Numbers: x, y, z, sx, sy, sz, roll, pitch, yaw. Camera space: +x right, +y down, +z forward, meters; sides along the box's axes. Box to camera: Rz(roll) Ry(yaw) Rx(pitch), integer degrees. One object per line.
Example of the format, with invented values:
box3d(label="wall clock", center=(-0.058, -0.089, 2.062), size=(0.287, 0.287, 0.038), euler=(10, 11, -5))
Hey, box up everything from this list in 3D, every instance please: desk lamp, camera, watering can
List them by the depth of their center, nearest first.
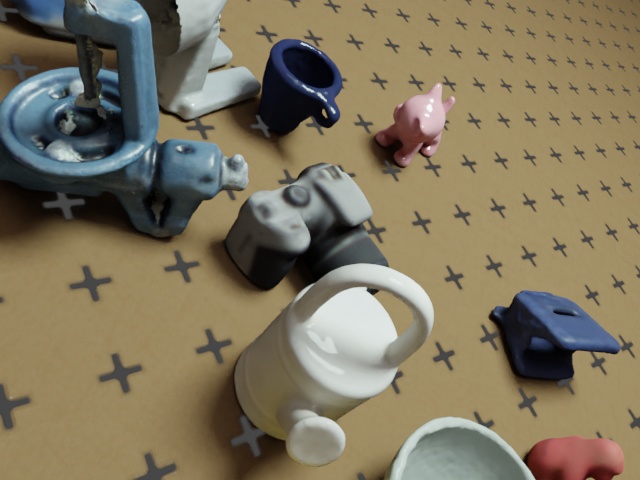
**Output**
box3d(label="watering can", center=(0.013, 0.088, 0.446), size=(0.101, 0.193, 0.172), euler=(13, 52, -25))
box3d(label="camera", center=(0.005, 0.002, 0.570), size=(0.143, 0.100, 0.136), euler=(-25, 74, -42))
box3d(label="desk lamp", center=(-0.124, -0.233, 0.581), size=(0.118, 0.213, 0.204), euler=(48, 46, 7))

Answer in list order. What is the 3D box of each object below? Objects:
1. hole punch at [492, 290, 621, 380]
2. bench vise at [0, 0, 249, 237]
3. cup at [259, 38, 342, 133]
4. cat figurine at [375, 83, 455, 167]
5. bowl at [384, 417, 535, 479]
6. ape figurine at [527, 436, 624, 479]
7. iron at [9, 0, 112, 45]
box3d(label="hole punch", center=(0.279, 0.104, 0.679), size=(0.109, 0.091, 0.101), euler=(9, 54, -28))
box3d(label="bench vise", center=(-0.152, -0.106, 0.465), size=(0.208, 0.219, 0.121), euler=(0, 58, -33))
box3d(label="cup", center=(-0.026, -0.162, 0.676), size=(0.092, 0.094, 0.117), euler=(-18, 69, -40))
box3d(label="cat figurine", center=(0.138, -0.160, 0.764), size=(0.067, 0.117, 0.128), euler=(50, 46, 9))
box3d(label="bowl", center=(0.111, 0.241, 0.480), size=(0.168, 0.074, 0.167), euler=(17, 50, -22))
box3d(label="ape figurine", center=(0.263, 0.228, 0.577), size=(0.076, 0.092, 0.078), euler=(49, 46, 8))
box3d(label="iron", center=(-0.214, -0.301, 0.624), size=(0.259, 0.141, 0.118), euler=(-2, 59, -34))
